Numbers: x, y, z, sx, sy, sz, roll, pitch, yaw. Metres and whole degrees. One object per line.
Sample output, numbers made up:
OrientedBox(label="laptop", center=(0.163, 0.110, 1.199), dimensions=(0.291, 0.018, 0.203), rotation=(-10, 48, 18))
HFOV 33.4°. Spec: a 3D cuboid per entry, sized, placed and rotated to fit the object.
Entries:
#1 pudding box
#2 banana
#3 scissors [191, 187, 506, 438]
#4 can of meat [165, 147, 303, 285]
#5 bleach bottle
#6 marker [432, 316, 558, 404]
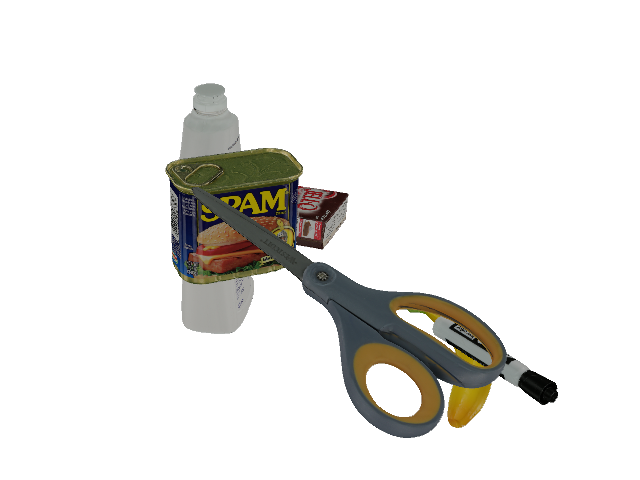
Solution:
OrientedBox(label="pudding box", center=(-0.024, -0.030, 1.230), dimensions=(0.090, 0.039, 0.113), rotation=(8, 23, 12))
OrientedBox(label="banana", center=(0.145, 0.120, 1.111), dimensions=(0.069, 0.037, 0.198), rotation=(-24, 32, 5))
OrientedBox(label="scissors", center=(-0.001, 0.039, 0.570), dimensions=(0.202, 0.096, 0.016), rotation=(23, -40, 11))
OrientedBox(label="can of meat", center=(-0.067, -0.019, 0.829), dimensions=(0.102, 0.084, 0.057), rotation=(-9, 31, -21))
OrientedBox(label="bleach bottle", center=(-0.103, -0.035, 1.041), dimensions=(0.068, 0.251, 0.102), rotation=(5, 32, 5))
OrientedBox(label="marker", center=(0.131, 0.090, 0.807), dimensions=(0.020, 0.020, 0.121), rotation=(0, 22, -39))
